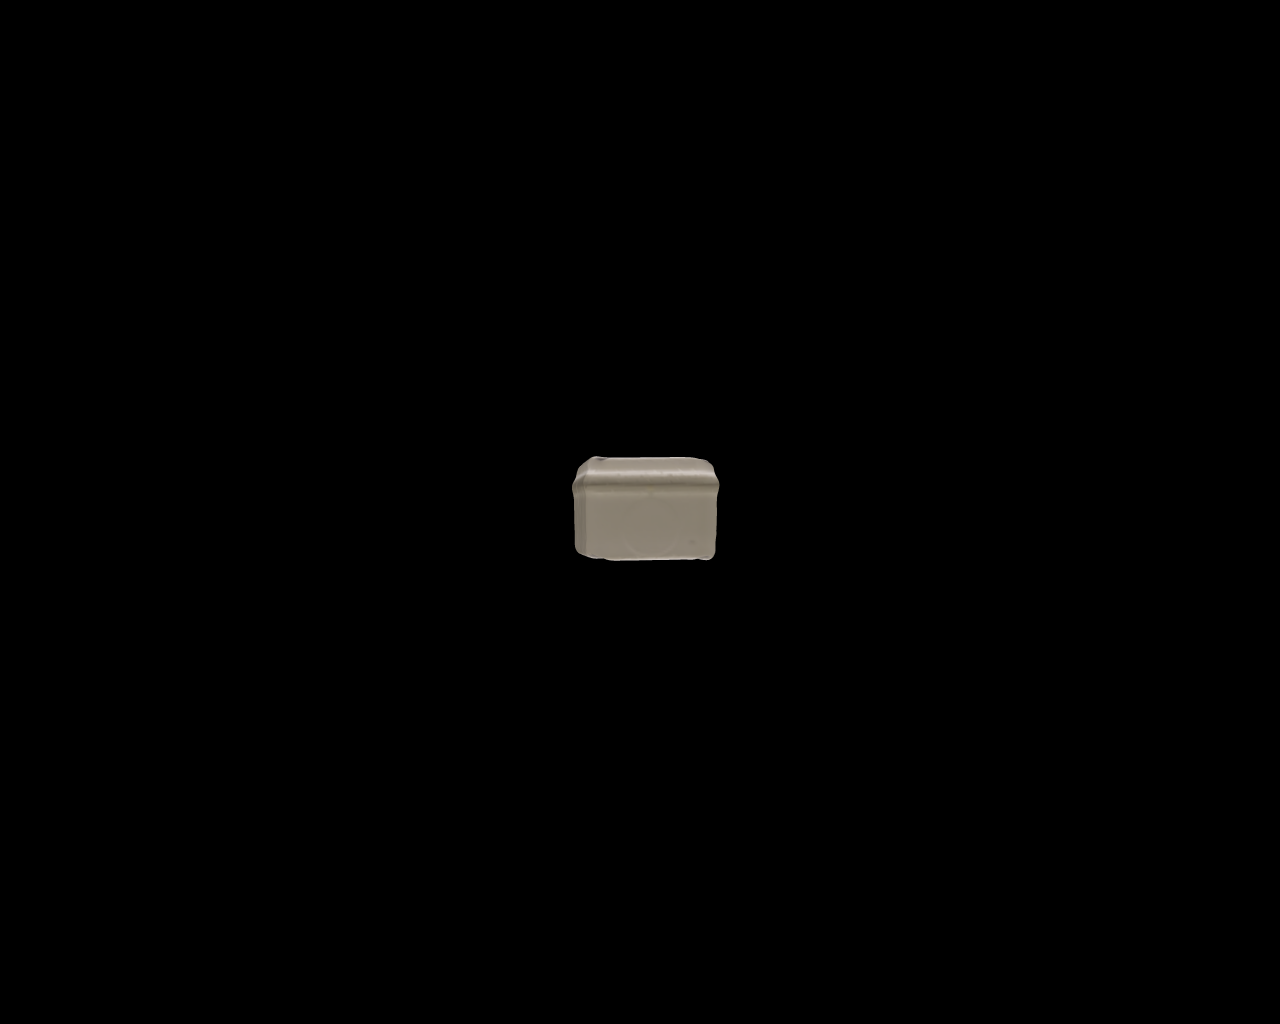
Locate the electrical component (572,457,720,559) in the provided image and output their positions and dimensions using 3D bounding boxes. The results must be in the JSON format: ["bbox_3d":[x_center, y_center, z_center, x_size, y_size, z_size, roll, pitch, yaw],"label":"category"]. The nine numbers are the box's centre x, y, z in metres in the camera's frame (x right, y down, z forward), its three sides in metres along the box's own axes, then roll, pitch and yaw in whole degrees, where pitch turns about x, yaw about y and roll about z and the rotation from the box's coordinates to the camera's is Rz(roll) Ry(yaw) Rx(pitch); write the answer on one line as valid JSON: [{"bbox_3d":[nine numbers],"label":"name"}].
[{"bbox_3d":[0.001,-0.003,0.650,0.078,0.057,0.113,0,0,-7],"label":"electrical component"}]
